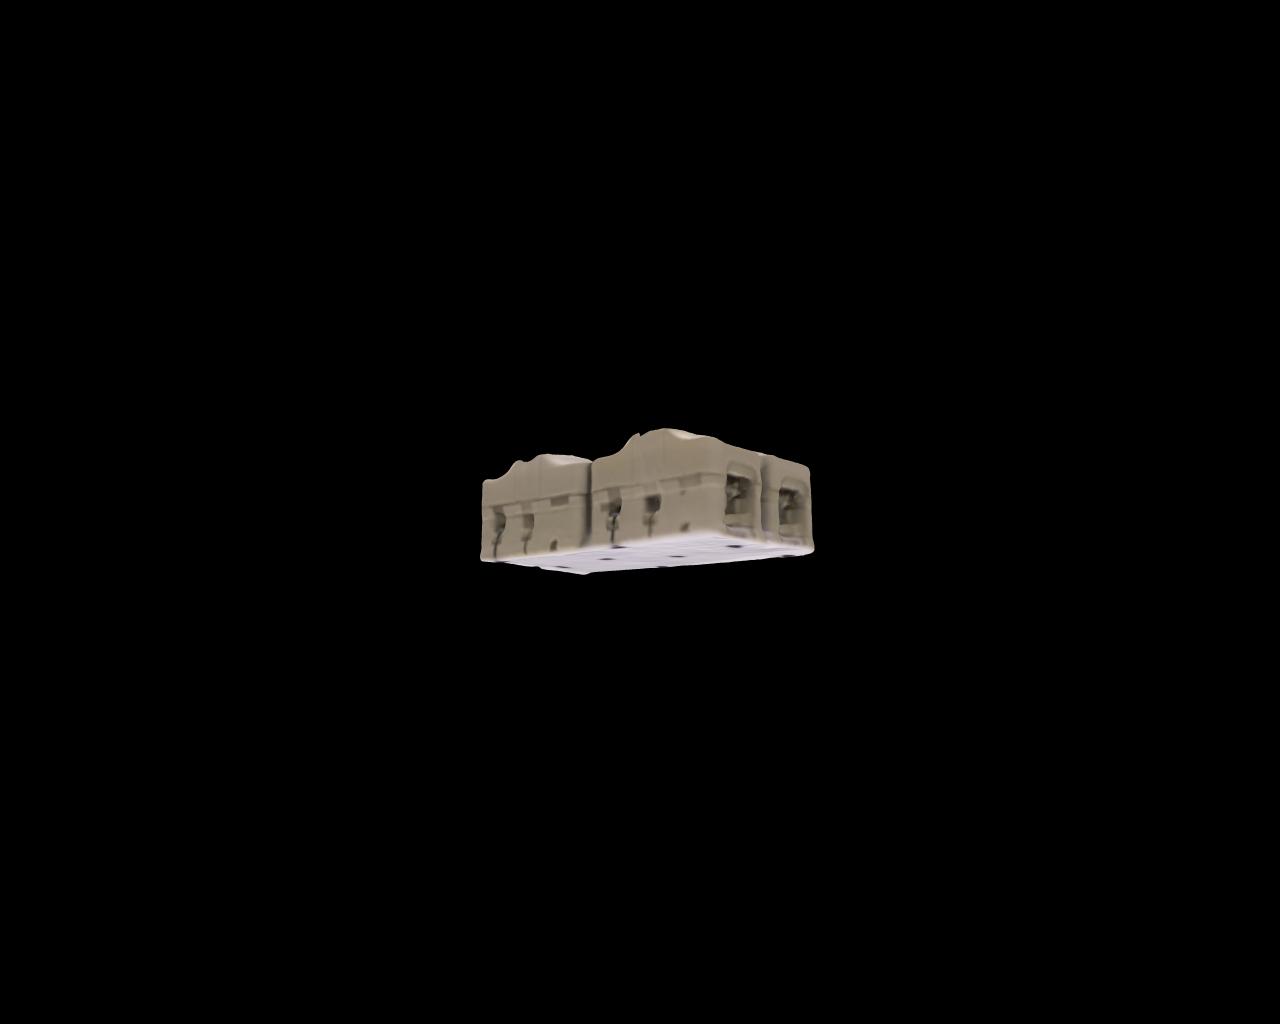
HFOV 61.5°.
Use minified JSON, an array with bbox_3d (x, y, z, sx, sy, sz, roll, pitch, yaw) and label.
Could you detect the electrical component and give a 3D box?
[{"bbox_3d":[0.001,-0.003,0.650,0.186,0.060,0.105,-8,-13,39],"label":"electrical component"}]
